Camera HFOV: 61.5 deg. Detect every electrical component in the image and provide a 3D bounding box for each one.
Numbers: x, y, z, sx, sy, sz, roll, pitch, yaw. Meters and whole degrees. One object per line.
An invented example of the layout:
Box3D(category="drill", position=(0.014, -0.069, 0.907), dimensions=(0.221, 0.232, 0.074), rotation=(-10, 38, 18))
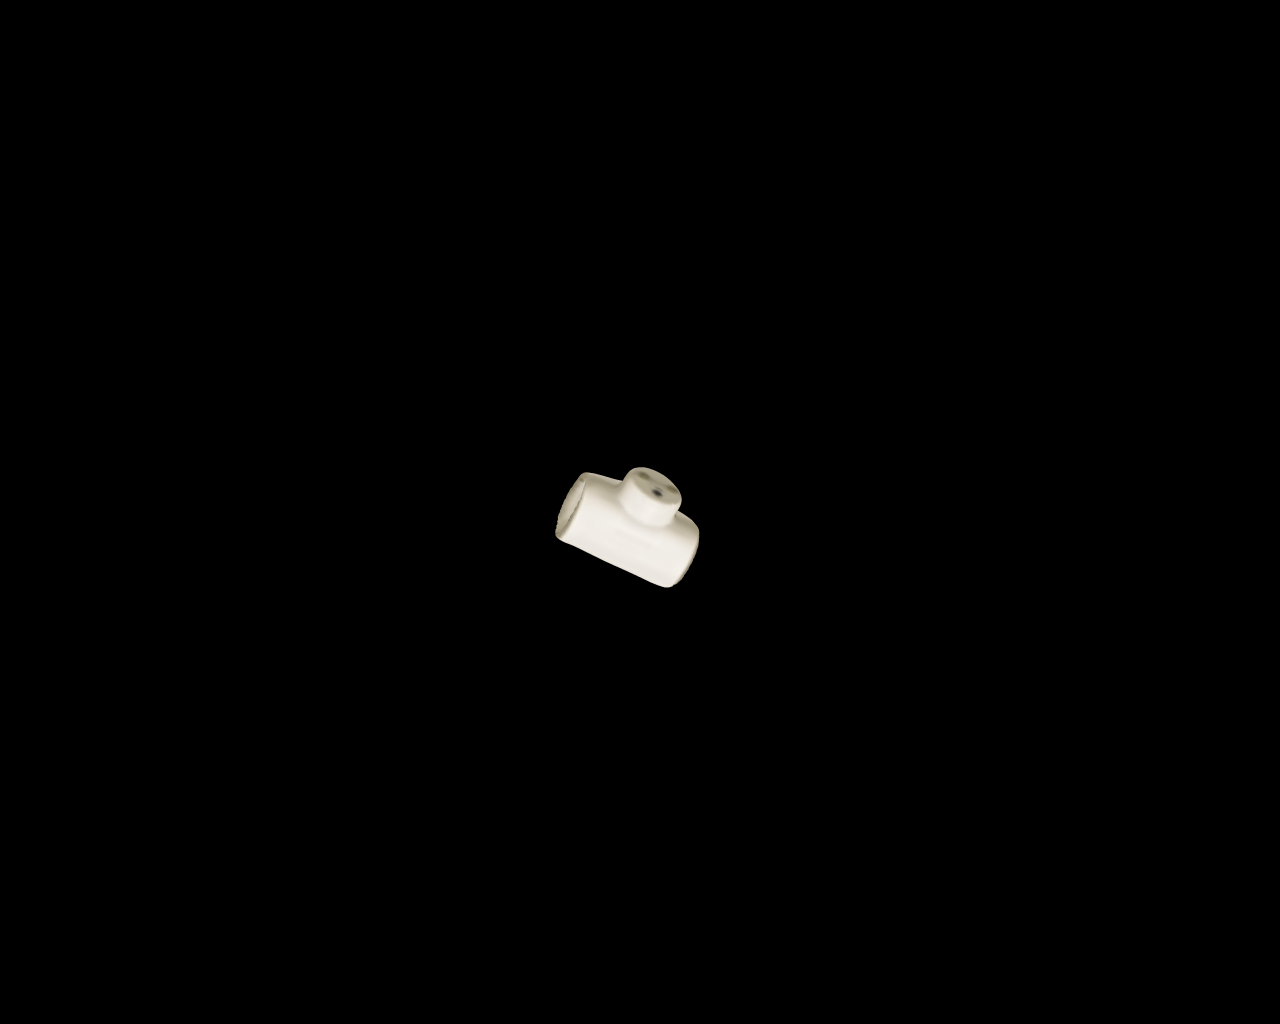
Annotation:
Box3D(category="electrical component", position=(0.001, -0.003, 0.650), dimensions=(0.077, 0.079, 0.043), rotation=(25, 27, -14))
